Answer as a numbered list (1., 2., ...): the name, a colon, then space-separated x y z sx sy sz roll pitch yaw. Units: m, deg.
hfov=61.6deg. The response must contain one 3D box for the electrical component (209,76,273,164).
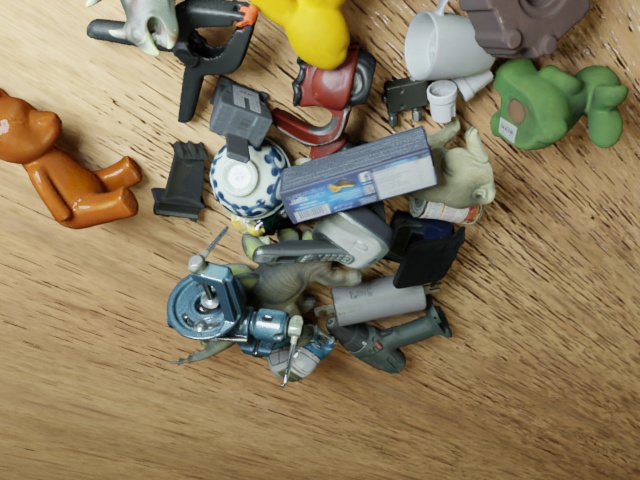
1. electrical component: -0.104 -0.154 0.692 0.075 0.119 0.047 17 127 -22

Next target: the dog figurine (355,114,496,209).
1. dog figurine: 0.134 -0.086 0.772 0.191 0.172 0.121 -19 122 -3

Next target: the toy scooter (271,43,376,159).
1. toy scooter: -0.007 -0.179 0.718 0.135 0.075 0.183 14 124 0

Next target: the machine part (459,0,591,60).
1. machine part: 0.245 -0.303 0.623 0.179 0.056 0.179 -10 115 -23

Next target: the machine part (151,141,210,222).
1. machine part: -0.203 -0.083 0.794 0.084 0.039 0.138 15 130 -17

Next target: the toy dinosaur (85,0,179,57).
1. toy dinosaur: -0.152 -0.385 0.475 0.192 0.131 0.404 -1 126 -11

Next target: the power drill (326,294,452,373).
1. power drill: 0.150 0.184 1.086 0.207 0.086 0.231 -32 130 12

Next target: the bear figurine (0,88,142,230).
1. bear figurine: -0.335 -0.111 0.691 0.132 0.120 0.195 -19 128 2

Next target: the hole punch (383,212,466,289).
1. hole punch: 0.172 0.015 0.933 0.116 0.092 0.142 -4 131 -24

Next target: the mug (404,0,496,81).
1. mug: 0.175 -0.258 0.684 0.107 0.081 0.109 -5 127 -22

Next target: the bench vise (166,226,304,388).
1. bench vise: -0.136 0.099 0.799 0.224 0.129 0.240 16 147 14

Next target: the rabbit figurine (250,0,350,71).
1. rabbit figurine: 0.000 -0.275 0.593 0.162 0.122 0.173 6 128 -6

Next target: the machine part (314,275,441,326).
1. machine part: 0.108 0.109 1.007 0.243 0.079 0.079 -10 134 0

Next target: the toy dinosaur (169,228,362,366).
1. toy dinosaur: -0.087 0.094 0.942 0.198 0.105 0.471 31 112 -24

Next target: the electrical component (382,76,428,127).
1. electrical component: 0.119 -0.204 0.754 0.063 0.021 0.093 -11 134 0

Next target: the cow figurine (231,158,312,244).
1. cow figurine: -0.058 -0.044 0.816 0.167 0.098 0.068 -33 132 13

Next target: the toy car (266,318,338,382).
1. toy car: -0.046 0.222 1.039 0.109 0.103 0.162 40 138 -26

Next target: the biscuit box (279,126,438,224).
1. biscuit box: 0.048 -0.083 0.708 0.203 0.063 0.059 -14 130 12

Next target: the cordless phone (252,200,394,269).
1. cordless phone: -0.001 -0.002 0.777 0.184 0.088 0.146 -5 165 -18

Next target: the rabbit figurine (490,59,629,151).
1. rabbit figurine: 0.346 -0.197 0.737 0.170 0.159 0.121 -22 124 -12
